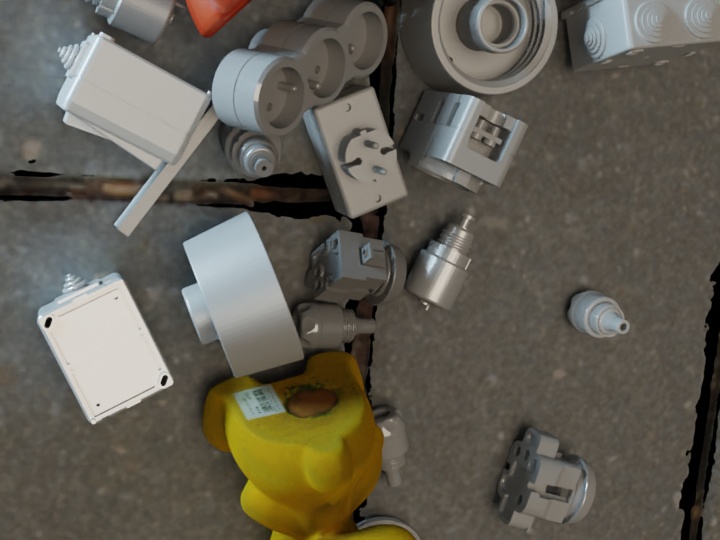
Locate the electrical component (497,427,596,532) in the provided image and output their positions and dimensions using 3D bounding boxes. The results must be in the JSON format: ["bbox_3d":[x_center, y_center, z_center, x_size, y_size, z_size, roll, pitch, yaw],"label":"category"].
[{"bbox_3d":[0.152,0.173,0.870,0.057,0.058,0.078,18,95,-19],"label":"electrical component"}]

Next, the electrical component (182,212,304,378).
[{"bbox_3d":[-0.086,0.021,0.729,0.060,0.108,0.108,-21,108,-8],"label":"electrical component"}]

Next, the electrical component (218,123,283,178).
[{"bbox_3d":[-0.072,-0.082,0.728,0.040,0.078,0.040,-7,117,-13],"label":"electrical component"}]

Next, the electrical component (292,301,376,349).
[{"bbox_3d":[-0.018,0.041,0.793,0.061,0.035,0.035,2,101,-23],"label":"electrical component"}]

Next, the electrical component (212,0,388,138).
[{"bbox_3d":[-0.051,-0.141,0.723,0.138,0.074,0.052,-42,136,-36],"label":"electrical component"}]

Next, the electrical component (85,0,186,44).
[{"bbox_3d":[-0.154,-0.177,0.695,0.078,0.040,0.040,21,94,-22],"label":"electrical component"}]

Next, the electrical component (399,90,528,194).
[{"bbox_3d":[0.070,-0.090,0.766,0.050,0.089,0.055,23,93,-22],"label":"electrical component"}]

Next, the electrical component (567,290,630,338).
[{"bbox_3d":[0.192,0.038,0.851,0.035,0.061,0.035,-4,103,-18],"label":"electrical component"}]

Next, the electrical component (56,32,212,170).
[{"bbox_3d":[-0.155,-0.111,0.697,0.096,0.062,0.061,27,92,-22],"label":"electrical component"}]

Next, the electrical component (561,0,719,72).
[{"bbox_3d":[0.209,-0.179,0.792,0.100,0.100,0.048,-9,91,-17],"label":"electrical component"}]

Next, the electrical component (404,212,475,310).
[{"bbox_3d":[0.064,-0.006,0.809,0.040,0.040,0.078,26,92,-22],"label":"electrical component"}]

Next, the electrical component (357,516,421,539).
[{"bbox_3d":[0.019,0.238,0.840,0.080,0.051,0.080,-4,103,-18],"label":"electrical component"}]

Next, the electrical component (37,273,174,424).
[{"bbox_3d":[-0.176,0.045,0.728,0.062,0.061,0.096,-27,101,-12],"label":"electrical component"}]

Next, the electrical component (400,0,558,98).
[{"bbox_3d":[0.090,-0.176,0.770,0.108,0.060,0.108,-4,103,-18],"label":"electrical component"}]

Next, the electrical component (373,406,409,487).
[{"bbox_3d":[0.021,0.138,0.828,0.035,0.035,0.061,-17,109,-15],"label":"electrical component"}]

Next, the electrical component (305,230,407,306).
[{"bbox_3d":[0.000,0.000,0.781,0.055,0.066,0.048,9,63,-28],"label":"electrical component"}]

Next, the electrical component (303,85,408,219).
[{"bbox_3d":[0.002,-0.081,0.751,0.047,0.076,0.083,-23,108,-13],"label":"electrical component"}]
